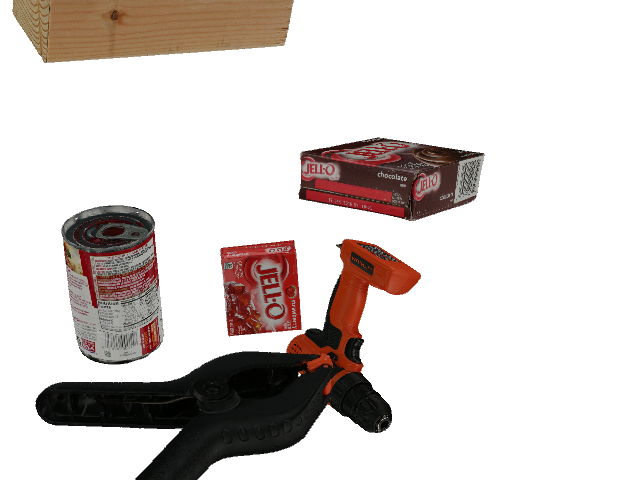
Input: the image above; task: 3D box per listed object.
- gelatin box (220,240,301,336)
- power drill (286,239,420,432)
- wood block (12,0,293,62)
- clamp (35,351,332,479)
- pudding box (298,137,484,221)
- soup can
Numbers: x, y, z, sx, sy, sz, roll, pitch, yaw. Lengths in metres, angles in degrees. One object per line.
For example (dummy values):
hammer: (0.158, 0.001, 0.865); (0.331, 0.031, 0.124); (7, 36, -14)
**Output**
gelatin box: (-0.058, 0.047, 1.038); (0.073, 0.089, 0.030); (-5, 27, -5)
power drill: (0.045, 0.106, 1.233); (0.057, 0.188, 0.185); (12, 16, -42)
wood block: (-0.130, -0.208, 0.854); (0.205, 0.091, 0.090); (-10, 42, -29)
clamp: (-0.062, 0.104, 0.594); (0.171, 0.039, 0.120); (-11, 37, -22)
pudding box: (0.051, -0.045, 0.750); (0.090, 0.039, 0.113); (13, 14, 30)
soup can: (-0.155, 0.034, 0.805); (0.068, 0.102, 0.068); (-1, 29, 0)
